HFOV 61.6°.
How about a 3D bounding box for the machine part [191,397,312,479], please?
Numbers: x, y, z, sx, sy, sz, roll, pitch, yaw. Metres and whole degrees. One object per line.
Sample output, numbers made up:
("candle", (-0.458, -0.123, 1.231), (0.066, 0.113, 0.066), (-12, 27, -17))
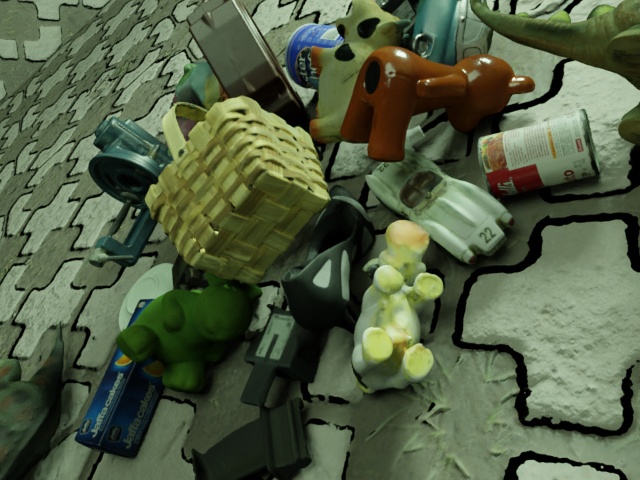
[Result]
("machine part", (-0.072, 0.222, 0.558), (0.139, 0.039, 0.084), (-29, 49, 16))

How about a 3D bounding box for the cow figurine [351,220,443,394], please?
("cow figurine", (0.073, 0.066, 0.540), (0.098, 0.068, 0.167), (115, 172, -57))

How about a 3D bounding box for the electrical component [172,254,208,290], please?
("electrical component", (-0.186, 0.040, 0.799), (0.078, 0.045, 0.102), (-62, 32, 24))

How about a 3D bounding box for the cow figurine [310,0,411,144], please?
("cow figurine", (0.053, -0.225, 0.716), (0.127, 0.085, 0.194), (3, 89, 7))

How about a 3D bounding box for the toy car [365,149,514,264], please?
("toy car", (0.126, -0.043, 0.597), (0.073, 0.056, 0.202), (-45, 40, 0))

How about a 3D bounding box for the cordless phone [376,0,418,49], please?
("cordless phone", (0.118, -0.377, 0.877), (0.146, 0.088, 0.184), (-45, 30, 1))

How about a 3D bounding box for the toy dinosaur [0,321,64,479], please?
("toy dinosaur", (-0.441, 0.286, 0.755), (0.192, 0.131, 0.405), (3, 55, 27))

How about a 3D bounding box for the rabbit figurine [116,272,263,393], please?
("rabbit figurine", (-0.132, 0.098, 0.652), (0.170, 0.121, 0.159), (-24, 21, 43))

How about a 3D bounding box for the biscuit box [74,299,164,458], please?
("biscuit box", (-0.244, 0.178, 0.716), (0.063, 0.059, 0.202), (-7, 54, 36))

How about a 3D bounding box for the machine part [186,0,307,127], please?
("machine part", (-0.106, -0.263, 0.836), (0.087, 0.201, 0.201), (-32, 87, 8))

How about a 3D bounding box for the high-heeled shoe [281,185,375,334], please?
("high-heeled shoe", (-0.001, -0.002, 0.600), (0.086, 0.145, 0.249), (-26, 46, 20))

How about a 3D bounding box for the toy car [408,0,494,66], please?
("toy car", (0.177, -0.273, 0.715), (0.103, 0.109, 0.161), (5, 67, 17))

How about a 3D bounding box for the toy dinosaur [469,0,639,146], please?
("toy dinosaur", (0.331, -0.178, 0.484), (0.472, 0.104, 0.198), (22, 56, 31))

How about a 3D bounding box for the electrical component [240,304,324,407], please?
("electrical component", (-0.042, 0.131, 0.598), (0.075, 0.047, 0.119), (-5, 55, 37))

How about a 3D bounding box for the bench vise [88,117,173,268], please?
("bench vise", (-0.246, -0.053, 0.774), (0.129, 0.223, 0.240), (-10, 49, 37))

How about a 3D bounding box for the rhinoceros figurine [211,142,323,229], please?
("rhinoceros figurine", (-0.077, -0.070, 0.759), (0.190, 0.073, 0.112), (-33, 53, 18))

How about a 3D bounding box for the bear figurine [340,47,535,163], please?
("bear figurine", (0.139, -0.160, 0.635), (0.120, 0.196, 0.131), (49, 132, 54))

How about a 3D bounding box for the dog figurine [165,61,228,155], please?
("dog figurine", (-0.237, -0.179, 0.925), (0.219, 0.191, 0.109), (-39, 45, -17))
